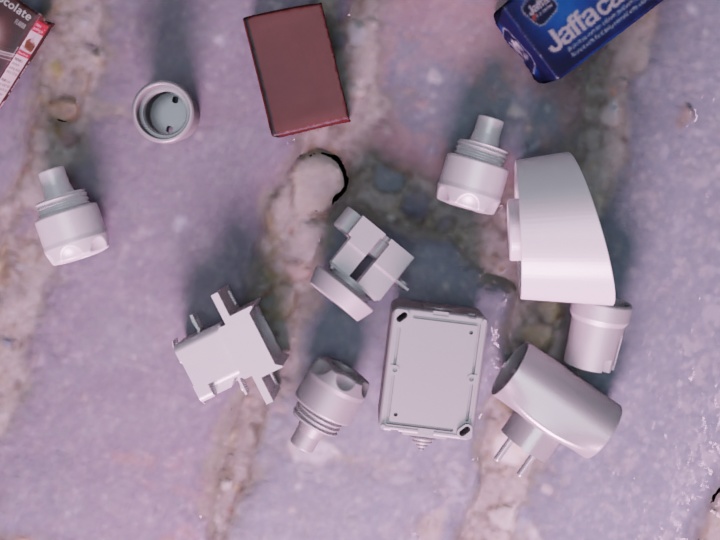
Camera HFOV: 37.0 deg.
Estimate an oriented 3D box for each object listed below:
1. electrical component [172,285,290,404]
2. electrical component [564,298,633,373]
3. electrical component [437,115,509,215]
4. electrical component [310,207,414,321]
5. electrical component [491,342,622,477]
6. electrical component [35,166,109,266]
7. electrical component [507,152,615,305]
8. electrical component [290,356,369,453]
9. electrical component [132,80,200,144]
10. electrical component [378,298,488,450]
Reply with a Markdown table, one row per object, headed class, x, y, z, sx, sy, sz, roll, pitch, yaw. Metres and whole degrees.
| class | x | y | z | sx | sy | sz | roll | pitch | yaw |
| --- | --- | --- | --- | --- | --- | --- | --- | --- | --- |
| electrical component | -0.087 | 0.055 | 0.723 | 0.064 | 0.042 | 0.081 | -26 | 94 | 6 |
| electrical component | 0.158 | 0.042 | 0.722 | 0.040 | 0.040 | 0.046 | 10 | 101 | -1 |
| electrical component | 0.078 | -0.070 | 0.710 | 0.043 | 0.043 | 0.062 | 16 | 94 | -1 |
| electrical component | 0.000 | 0.000 | 0.716 | 0.066 | 0.048 | 0.055 | 39 | 87 | -3 |
| electrical component | 0.122 | 0.102 | 0.724 | 0.077 | 0.044 | 0.079 | 34 | 95 | -3 |
| electrical component | -0.195 | -0.037 | 0.715 | 0.043 | 0.043 | 0.062 | -19 | 93 | 2 |
| electrical component | 0.127 | -0.026 | 0.687 | 0.064 | 0.099 | 0.099 | -2 | 95 | 6 |
| electrical component | -0.025 | 0.093 | 0.725 | 0.043 | 0.043 | 0.062 | 29 | 96 | -2 |
| electrical component | -0.125 | -0.103 | 0.706 | 0.040 | 0.046 | 0.040 | 0 | 95 | 0 |
| electrical component | 0.046 | 0.070 | 0.713 | 0.062 | 0.061 | 0.096 | 7 | 95 | 0 |
